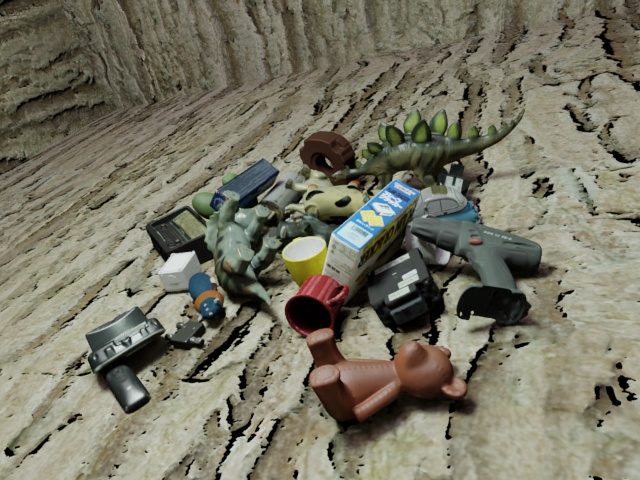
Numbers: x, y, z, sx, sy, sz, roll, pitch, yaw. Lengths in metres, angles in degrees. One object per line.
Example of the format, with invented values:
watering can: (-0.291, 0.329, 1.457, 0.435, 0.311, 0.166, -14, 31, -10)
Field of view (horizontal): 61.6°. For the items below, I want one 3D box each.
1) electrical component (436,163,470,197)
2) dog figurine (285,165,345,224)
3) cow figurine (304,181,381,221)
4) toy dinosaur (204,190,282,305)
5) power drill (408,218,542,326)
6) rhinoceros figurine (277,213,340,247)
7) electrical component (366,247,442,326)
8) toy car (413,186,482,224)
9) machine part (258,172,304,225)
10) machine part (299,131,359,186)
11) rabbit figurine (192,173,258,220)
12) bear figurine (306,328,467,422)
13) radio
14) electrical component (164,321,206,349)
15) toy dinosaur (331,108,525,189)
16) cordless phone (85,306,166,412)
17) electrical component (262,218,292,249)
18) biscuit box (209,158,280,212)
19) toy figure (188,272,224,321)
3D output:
electrical component: (0.297, -0.119, 1.213, 0.075, 0.047, 0.119, 12, 47, 7)
dog figurine: (0.027, -0.105, 1.348, 0.191, 0.121, 0.172, 17, 43, 24)
cow figurine: (0.059, -0.079, 1.175, 0.195, 0.085, 0.127, -2, 24, 11)
toy dinosaur: (-0.174, 0.038, 1.146, 0.131, 0.192, 0.405, 13, 38, -19)
power drill: (0.262, 0.045, 0.910, 0.232, 0.085, 0.207, 10, 32, 2)
rhinoceros figurine: (-0.002, -0.003, 1.146, 0.191, 0.111, 0.073, 6, 37, 22)
electrical component: (0.144, 0.086, 0.935, 0.115, 0.058, 0.134, -29, 25, 15)
toy car: (0.250, -0.061, 1.125, 0.162, 0.102, 0.109, -11, 30, 14)
machine part: (-0.101, -0.113, 1.428, 0.079, 0.079, 0.243, -2, 32, 24)
machine part: (0.022, -0.206, 1.440, 0.180, 0.179, 0.056, 11, 40, 41)
rabbit figurine: (-0.249, -0.079, 1.393, 0.170, 0.121, 0.159, -12, 52, -49)
bear figurine: (0.093, 0.180, 0.751, 0.196, 0.131, 0.120, -19, 29, 8)
radio: (-0.352, -0.005, 1.370, 0.131, 0.073, 0.230, -27, 29, -20)
electrical component: (-0.252, 0.181, 1.037, 0.094, 0.021, 0.063, 2, 32, 31)
toy dinosaur: (0.247, -0.206, 1.288, 0.472, 0.198, 0.105, -8, 32, 18)
cordless phone: (-0.332, 0.218, 0.977, 0.146, 0.088, 0.184, -31, 42, -27)
electrical component: (-0.095, -0.014, 1.280, 0.078, 0.045, 0.102, 15, 41, 42)
biscuit box: (-0.187, -0.131, 1.348, 0.063, 0.059, 0.203, 39, 44, 7)
toy figure: (-0.231, 0.119, 1.101, 0.058, 0.064, 0.155, 13, 19, -31)
